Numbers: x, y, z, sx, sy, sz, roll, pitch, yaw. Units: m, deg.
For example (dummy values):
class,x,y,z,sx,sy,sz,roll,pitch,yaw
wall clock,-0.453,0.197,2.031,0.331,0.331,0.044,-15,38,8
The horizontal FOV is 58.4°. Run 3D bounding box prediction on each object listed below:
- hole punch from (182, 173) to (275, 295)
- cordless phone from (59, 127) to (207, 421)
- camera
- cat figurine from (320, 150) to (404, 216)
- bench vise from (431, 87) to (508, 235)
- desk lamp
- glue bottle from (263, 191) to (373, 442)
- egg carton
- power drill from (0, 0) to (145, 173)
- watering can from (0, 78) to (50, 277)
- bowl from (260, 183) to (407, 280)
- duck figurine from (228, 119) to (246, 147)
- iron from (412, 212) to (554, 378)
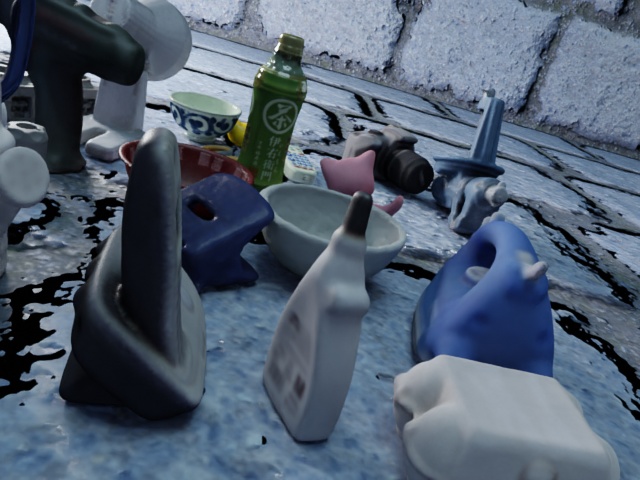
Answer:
class,x,y,z,sx,sy,sz,roll,pitch,yaw
hole punch,-0.110,-0.011,0.552,0.101,0.091,0.108,-5,31,-43
cordless phone,-0.107,0.008,0.383,0.094,0.185,0.147,10,23,-18
camera,0.134,-0.147,1.037,0.144,0.101,0.136,1,27,-34
cat figurine,0.053,-0.056,0.742,0.127,0.118,0.067,32,26,32
bench vise,0.269,-0.126,0.930,0.122,0.220,0.206,4,26,-29
desk lamp,-0.274,-0.242,0.811,0.118,0.213,0.203,18,22,1
glue bottle,0.005,0.048,0.390,0.037,0.173,0.078,4,26,-29
egg carton,0.125,0.139,0.400,0.150,0.069,0.107,13,22,-10
power drill,-0.328,-0.195,0.668,0.229,0.208,0.075,15,22,-6
watering can,-0.271,-0.062,0.416,0.173,0.194,0.101,16,22,-2
bowl,0.006,0.002,0.627,0.167,0.075,0.167,15,22,-6
duck figurine,-0.108,-0.206,1.019,0.104,0.086,0.077,14,22,-8
iron,0.166,0.040,0.568,0.118,0.141,0.258,17,22,-1
